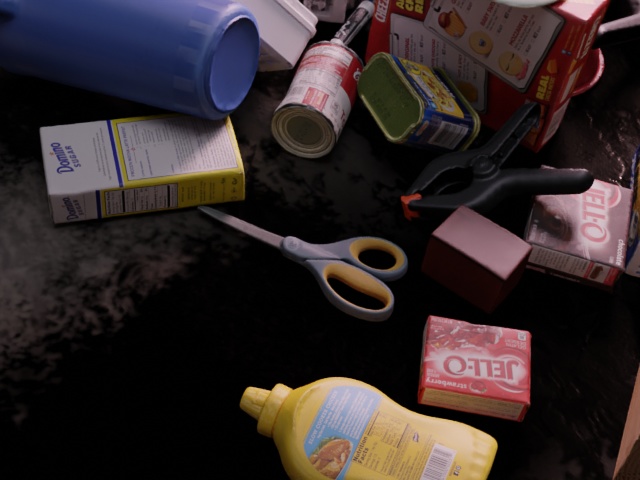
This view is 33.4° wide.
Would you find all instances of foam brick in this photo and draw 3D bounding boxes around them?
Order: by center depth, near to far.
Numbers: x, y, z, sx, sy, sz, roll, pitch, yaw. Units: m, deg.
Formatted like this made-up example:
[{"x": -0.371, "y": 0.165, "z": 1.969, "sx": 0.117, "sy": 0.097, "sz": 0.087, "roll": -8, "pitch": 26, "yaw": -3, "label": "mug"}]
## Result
[{"x": 0.137, "y": 0.017, "z": 0.939, "sx": 0.078, "sy": 0.051, "sz": 0.052, "roll": 34, "pitch": 52, "yaw": 20, "label": "foam brick"}]

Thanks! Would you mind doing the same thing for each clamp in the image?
[{"x": 0.161, "y": -0.055, "z": 0.983, "sx": 0.171, "sy": 0.039, "sz": 0.120, "roll": -31, "pitch": 43, "yaw": -6, "label": "clamp"}, {"x": 0.369, "y": -0.237, "z": 1.181, "sx": 0.164, "sy": 0.036, "sz": 0.210, "roll": 24, "pitch": 46, "yaw": -11, "label": "clamp"}]

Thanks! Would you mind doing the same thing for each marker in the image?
[{"x": 0.027, "y": -0.220, "z": 1.152, "sx": 0.020, "sy": 0.020, "sz": 0.121, "roll": 24, "pitch": 51, "yaw": 13, "label": "marker"}]

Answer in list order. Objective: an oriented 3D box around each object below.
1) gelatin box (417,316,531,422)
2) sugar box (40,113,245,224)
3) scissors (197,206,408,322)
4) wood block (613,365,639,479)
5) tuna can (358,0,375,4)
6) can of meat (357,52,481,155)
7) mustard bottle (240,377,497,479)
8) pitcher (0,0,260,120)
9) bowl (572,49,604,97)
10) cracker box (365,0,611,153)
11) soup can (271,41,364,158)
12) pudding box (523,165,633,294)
[{"x": 0.127, "y": 0.104, "z": 0.875, "sx": 0.089, "sy": 0.030, "sz": 0.073, "roll": 10, "pitch": 49, "yaw": 2, "label": "gelatin box"}, {"x": -0.163, "y": -0.069, "z": 0.980, "sx": 0.176, "sy": 0.048, "sz": 0.093, "roll": -9, "pitch": 49, "yaw": -11, "label": "sugar box"}, {"x": -0.006, "y": 0.001, "z": 0.958, "sx": 0.202, "sy": 0.016, "sz": 0.096, "roll": 36, "pitch": 53, "yaw": 22, "label": "scissors"}, {"x": 0.309, "y": 0.107, "z": 0.856, "sx": 0.091, "sy": 0.090, "sz": 0.205, "roll": 19, "pitch": 50, "yaw": 11, "label": "wood block"}, {"x": 0.086, "y": -0.287, "z": 1.207, "sx": 0.086, "sy": 0.034, "sz": 0.086, "roll": 4, "pitch": 49, "yaw": -5, "label": "tuna can"}, {"x": 0.093, "y": -0.131, "z": 1.034, "sx": 0.083, "sy": 0.058, "sz": 0.102, "roll": 8, "pitch": 41, "yaw": -43, "label": "can of meat"}, {"x": 0.029, "y": 0.155, "z": 0.800, "sx": 0.192, "sy": 0.058, "sz": 0.096, "roll": 22, "pitch": 55, "yaw": 11, "label": "mustard bottle"}, {"x": -0.178, "y": -0.195, "z": 1.014, "sx": 0.243, "sy": 0.145, "sz": 0.149, "roll": 19, "pitch": 55, "yaw": 21, "label": "pitcher"}, {"x": 0.236, "y": -0.226, "z": 1.159, "sx": 0.162, "sy": 0.055, "sz": 0.162, "roll": 4, "pitch": 48, "yaw": -4, "label": "bowl"}, {"x": 0.161, "y": -0.210, "z": 1.063, "sx": 0.214, "sy": 0.164, "sz": 0.072, "roll": 31, "pitch": 50, "yaw": 19, "label": "cracker box"}, {"x": -0.001, "y": -0.137, "z": 1.044, "sx": 0.068, "sy": 0.068, "sz": 0.102, "roll": 17, "pitch": 50, "yaw": 7, "label": "soup can"}, {"x": 0.236, "y": -0.012, "z": 0.984, "sx": 0.090, "sy": 0.039, "sz": 0.113, "roll": 16, "pitch": 49, "yaw": 6, "label": "pudding box"}]
